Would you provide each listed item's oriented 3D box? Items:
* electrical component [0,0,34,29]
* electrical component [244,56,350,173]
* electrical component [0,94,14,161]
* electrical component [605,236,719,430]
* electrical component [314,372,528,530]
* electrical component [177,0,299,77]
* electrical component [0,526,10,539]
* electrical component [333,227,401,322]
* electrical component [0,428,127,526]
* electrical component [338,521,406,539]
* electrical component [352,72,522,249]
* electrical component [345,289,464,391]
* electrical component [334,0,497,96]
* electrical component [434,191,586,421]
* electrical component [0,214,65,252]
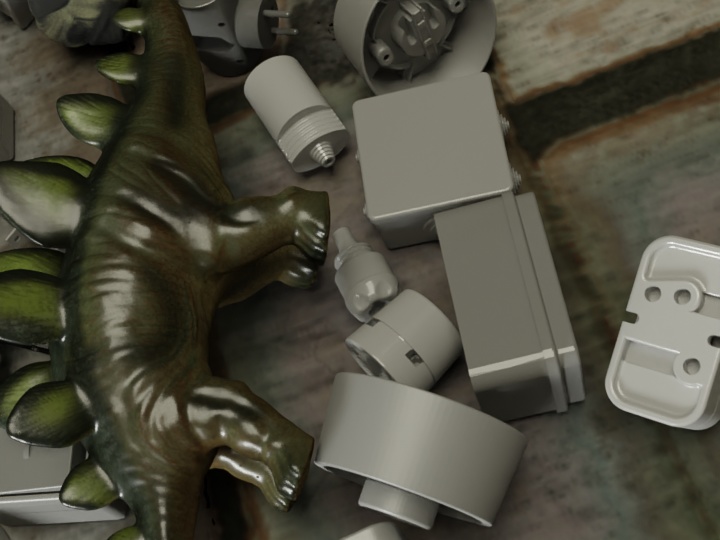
[{"bbox_3d":[-0.257,-0.245,0.805,0.048,0.099,0.099,32,75,11],"label":"electrical component"},{"bbox_3d":[-0.040,-0.099,0.712,0.043,0.043,0.081,-32,62,-3],"label":"electrical component"},{"bbox_3d":[-0.301,-0.106,0.760,0.083,0.075,0.047,-13,63,7],"label":"electrical component"},{"bbox_3d":[0.175,0.035,0.577,0.054,0.059,0.095,16,89,31],"label":"electrical component"},{"bbox_3d":[0.028,0.101,0.566,0.108,0.108,0.060,15,75,20],"label":"electrical component"},{"bbox_3d":[-0.081,-0.171,0.738,0.079,0.077,0.043,8,67,17],"label":"electrical component"},{"bbox_3d":[-0.258,0.189,0.627,0.099,0.064,0.099,-5,76,19],"label":"electrical component"},{"bbox_3d":[0.000,0.000,0.660,0.035,0.035,0.061,-27,60,-1],"label":"electrical component"},{"bbox_3d":[-0.191,0.113,0.636,0.096,0.061,0.061,-6,63,10],"label":"electrical component"},{"bbox_3d":[-0.012,0.181,0.564,0.095,0.053,0.059,-25,61,1],"label":"electrical component"},{"bbox_3d":[0.047,-0.066,0.673,0.100,0.048,0.099,-12,63,8],"label":"electrical component"},{"bbox_3d":[0.027,0.044,0.622,0.047,0.055,0.055,-43,63,-13],"label":"electrical component"},{"bbox_3d":[0.035,-0.159,0.696,0.099,0.099,0.064,-36,56,-5],"label":"electrical component"},{"bbox_3d":[0.085,0.021,0.605,0.057,0.078,0.113,-14,62,8],"label":"electrical component"},{"bbox_3d":[-0.208,-0.039,0.723,0.055,0.048,0.066,27,74,31],"label":"electrical component"}]
